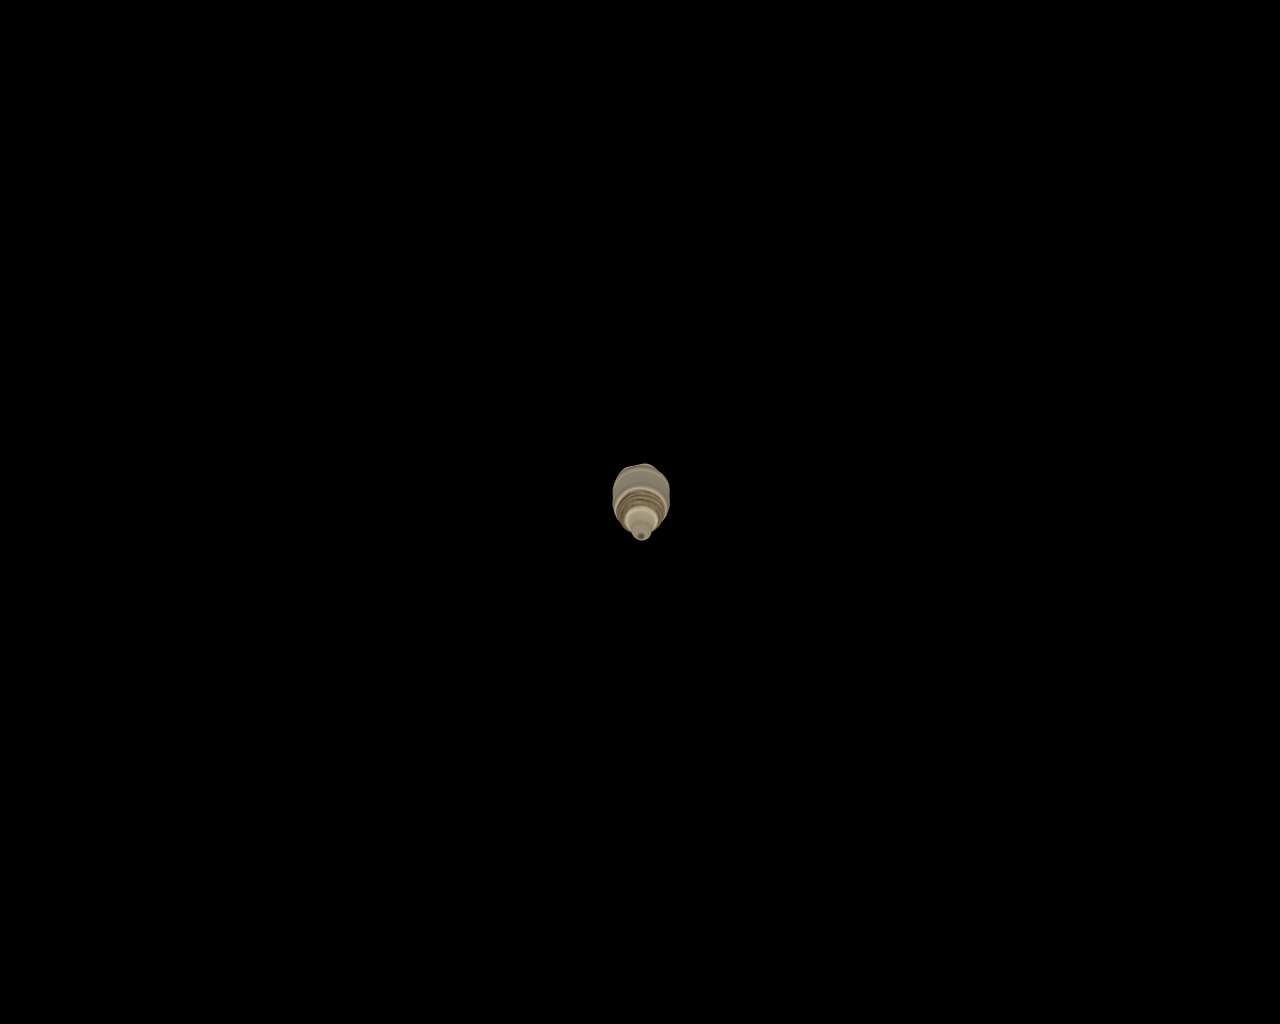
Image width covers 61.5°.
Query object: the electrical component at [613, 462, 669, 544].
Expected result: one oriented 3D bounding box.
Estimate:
[{"bbox_3d":[0.001,-0.003,0.650,0.035,0.035,0.061,0,34,0],"label":"electrical component"}]
